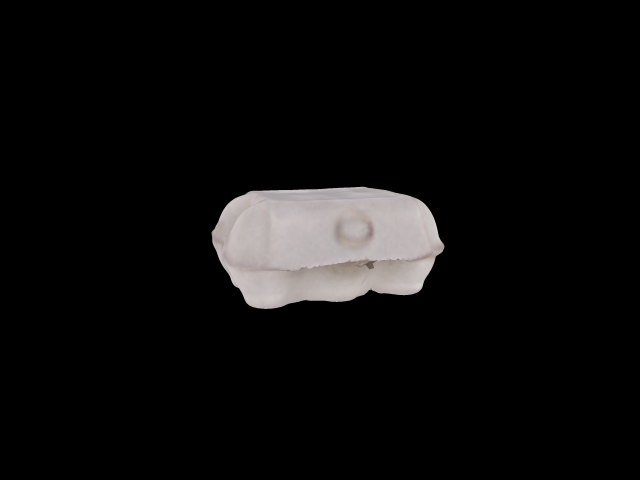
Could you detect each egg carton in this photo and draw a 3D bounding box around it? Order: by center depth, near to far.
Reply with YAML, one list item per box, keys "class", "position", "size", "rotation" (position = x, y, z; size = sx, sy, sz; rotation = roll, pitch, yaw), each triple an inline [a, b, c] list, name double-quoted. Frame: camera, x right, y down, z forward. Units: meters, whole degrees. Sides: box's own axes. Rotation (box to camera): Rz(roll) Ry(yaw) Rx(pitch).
- class: "egg carton"
  position: [0.004, 0.001, 0.400]
  size: [0.150, 0.069, 0.107]
  rotation: [-4, 11, -20]
